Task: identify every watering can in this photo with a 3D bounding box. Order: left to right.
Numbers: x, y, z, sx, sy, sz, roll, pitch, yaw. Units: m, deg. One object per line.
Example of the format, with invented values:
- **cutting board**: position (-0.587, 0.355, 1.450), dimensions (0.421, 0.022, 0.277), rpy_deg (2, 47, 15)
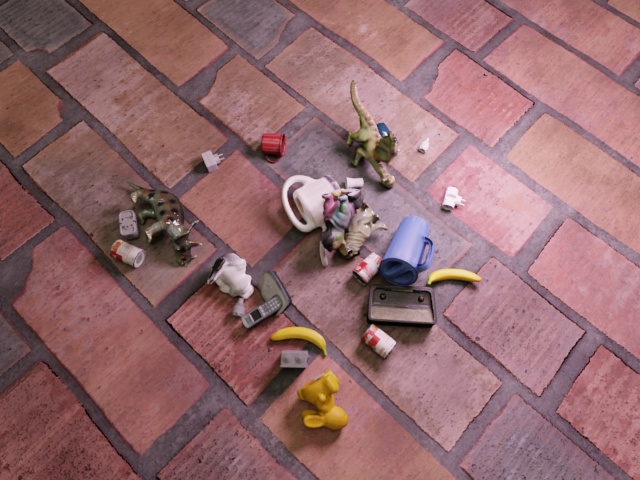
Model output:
- **watering can**: position (0.006, -0.095, 1.879), dimensions (0.226, 0.103, 0.349), rpy_deg (-29, 85, -15)

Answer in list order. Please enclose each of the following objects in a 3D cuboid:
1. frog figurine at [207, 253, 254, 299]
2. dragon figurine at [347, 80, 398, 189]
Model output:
- **frog figurine**: position (-0.296, 0.126, 1.787), dimensions (0.158, 0.124, 0.137), rpy_deg (30, 92, -23)
- **dragon figurine**: position (0.209, -0.376, 1.896), dimensions (0.123, 0.402, 0.245), rpy_deg (-27, 30, -26)
